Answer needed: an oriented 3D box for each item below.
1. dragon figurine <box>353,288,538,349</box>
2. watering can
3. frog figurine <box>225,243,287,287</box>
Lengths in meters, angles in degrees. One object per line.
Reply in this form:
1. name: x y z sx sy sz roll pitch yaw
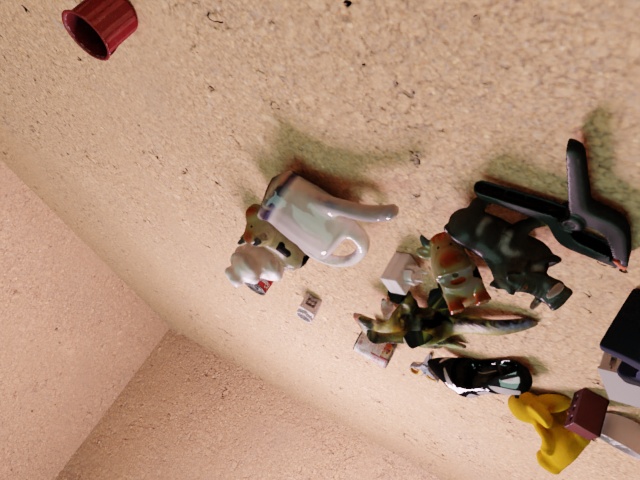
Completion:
1. dragon figurine: 0.248 0.189 1.096 0.410 0.124 0.239 3 162 27
2. watering can: 0.003 -0.047 0.929 0.224 0.106 0.342 36 156 -1
3. frog figurine: -0.149 0.059 1.244 0.138 0.162 0.120 30 156 8
